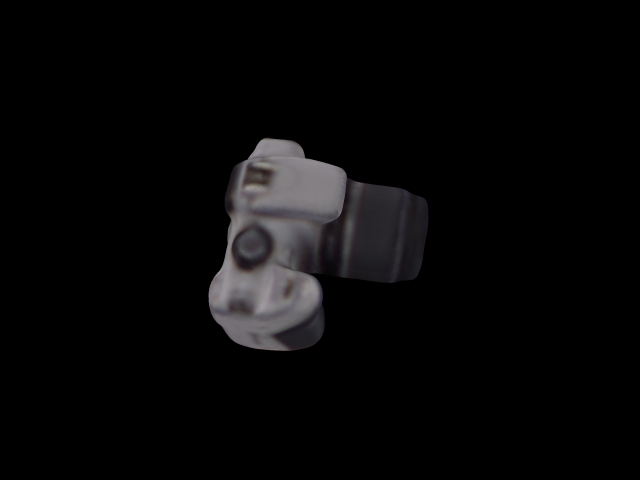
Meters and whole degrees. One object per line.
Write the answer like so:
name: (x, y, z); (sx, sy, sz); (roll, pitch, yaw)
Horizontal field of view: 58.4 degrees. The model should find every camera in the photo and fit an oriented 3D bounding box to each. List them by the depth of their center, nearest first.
camera: (0.004, 0.001, 0.400); (0.136, 0.101, 0.143); (8, 66, 4)
